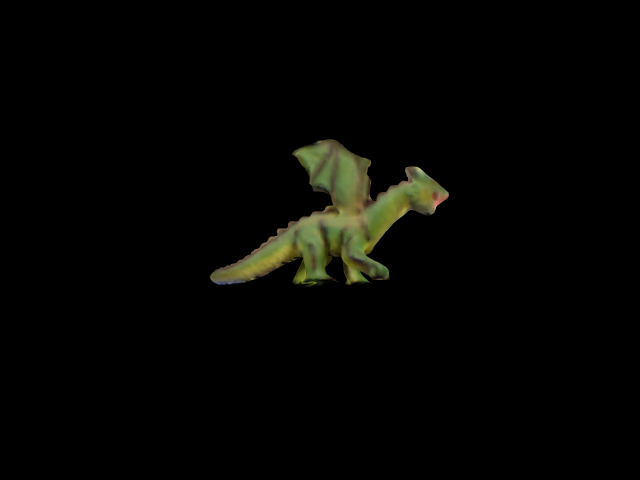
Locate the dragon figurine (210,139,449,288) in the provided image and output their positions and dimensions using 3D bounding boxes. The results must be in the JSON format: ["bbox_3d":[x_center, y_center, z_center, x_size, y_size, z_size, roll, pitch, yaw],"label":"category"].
[{"bbox_3d":[0.003,-0.043,0.850,0.410,0.244,0.121,-1,-7,14],"label":"dragon figurine"}]
